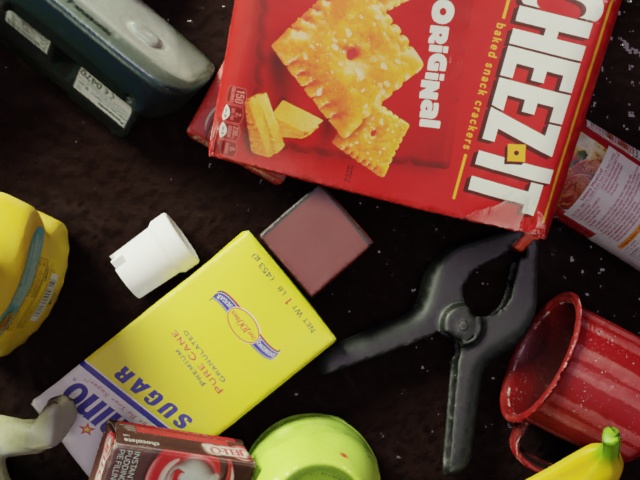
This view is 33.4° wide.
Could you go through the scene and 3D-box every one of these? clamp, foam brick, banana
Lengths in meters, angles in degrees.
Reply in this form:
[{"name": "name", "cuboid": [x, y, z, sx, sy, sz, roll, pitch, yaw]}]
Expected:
[{"name": "clamp", "cuboid": [0.080, 0.056, 0.711, 0.120, 0.039, 0.171, 31, 80, -8]}, {"name": "foam brick", "cuboid": [-0.005, 0.001, 0.687, 0.051, 0.078, 0.053, -42, 90, -4]}, {"name": "banana", "cuboid": [0.116, 0.171, 0.681, 0.198, 0.037, 0.069, -33, 123, 24]}]

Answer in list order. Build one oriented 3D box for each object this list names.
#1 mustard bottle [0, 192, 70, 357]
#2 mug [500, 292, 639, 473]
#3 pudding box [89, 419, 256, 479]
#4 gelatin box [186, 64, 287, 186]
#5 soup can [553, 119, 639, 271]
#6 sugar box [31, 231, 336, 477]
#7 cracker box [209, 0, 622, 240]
[{"name": "mustard bottle", "cuboid": [-0.192, 0.021, 0.612, 0.058, 0.192, 0.096, 26, 84, -3]}, {"name": "mug", "cuboid": [0.170, 0.103, 0.694, 0.081, 0.093, 0.117, 27, 100, -7]}, {"name": "pudding box", "cuboid": [-0.099, 0.171, 0.650, 0.090, 0.039, 0.113, 13, 105, -22]}, {"name": "gelatin box", "cuboid": [-0.037, -0.092, 0.714, 0.073, 0.030, 0.089, 29, 84, -2]}, {"name": "soup can", "cuboid": [0.195, -0.030, 0.711, 0.102, 0.068, 0.068, 31, 84, -3]}, {"name": "sugar box", "cuboid": [-0.086, 0.083, 0.685, 0.176, 0.048, 0.093, -40, 91, -4]}, {"name": "cracker box", "cuboid": [0.052, -0.106, 0.632, 0.213, 0.072, 0.164, 14, 110, 3]}]
